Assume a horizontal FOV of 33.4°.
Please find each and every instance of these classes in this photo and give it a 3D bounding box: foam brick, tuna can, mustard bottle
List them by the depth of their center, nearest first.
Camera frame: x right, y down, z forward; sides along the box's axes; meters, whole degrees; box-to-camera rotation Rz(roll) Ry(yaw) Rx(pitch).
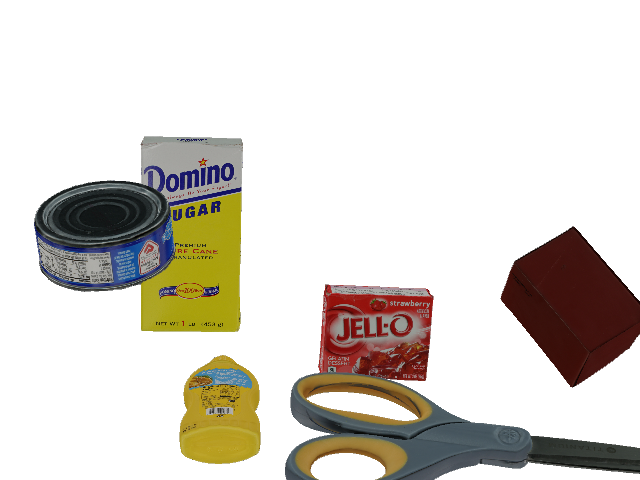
[{"bbox_3d":[-0.135,-0.005,0.671,0.086,0.034,0.086,-1,30,0],"label":"tuna can"},{"bbox_3d":[0.162,0.042,0.683,0.051,0.078,0.053,-27,-26,-17],"label":"foam brick"},{"bbox_3d":[-0.125,0.201,1.344,0.096,0.058,0.191,-2,26,-3],"label":"mustard bottle"}]

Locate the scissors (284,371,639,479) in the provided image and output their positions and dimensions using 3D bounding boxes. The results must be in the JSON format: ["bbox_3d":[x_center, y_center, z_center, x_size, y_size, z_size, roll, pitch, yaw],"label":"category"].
[{"bbox_3d":[0.072,0.102,0.479,0.202,0.016,0.096,13,32,22],"label":"scissors"}]

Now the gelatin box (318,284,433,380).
[{"bbox_3d":[0.045,0.076,0.876,0.089,0.073,0.030,3,13,-5],"label":"gelatin box"}]

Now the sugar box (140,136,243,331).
[{"bbox_3d":[-0.118,-0.006,0.980,0.093,0.176,0.048,0,14,-5],"label":"sugar box"}]
